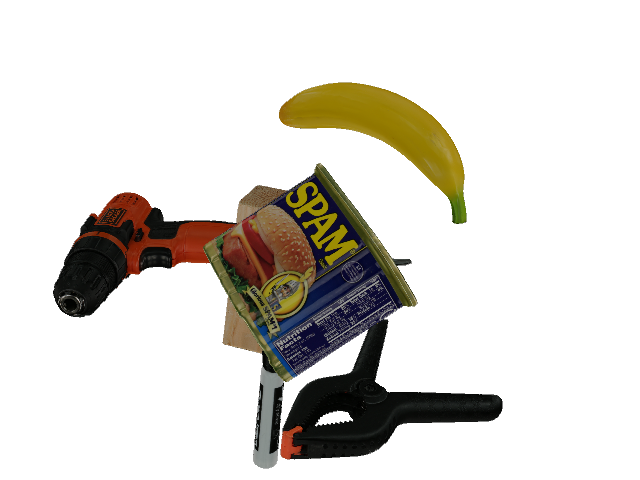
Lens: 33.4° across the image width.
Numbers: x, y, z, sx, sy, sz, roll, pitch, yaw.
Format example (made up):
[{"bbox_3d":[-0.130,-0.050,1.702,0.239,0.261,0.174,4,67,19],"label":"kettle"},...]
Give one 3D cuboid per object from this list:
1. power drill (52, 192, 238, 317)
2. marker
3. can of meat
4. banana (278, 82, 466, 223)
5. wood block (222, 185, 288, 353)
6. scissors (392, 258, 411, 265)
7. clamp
[{"bbox_3d":[-0.121,0.016,0.921,0.187,0.057,0.184,6,29,4],"label":"power drill"},{"bbox_3d":[-0.037,0.117,0.779,0.020,0.121,0.020,5,33,-3],"label":"marker"},{"bbox_3d":[-0.009,0.017,0.593,0.084,0.057,0.102,-33,43,-1],"label":"can of meat"},{"bbox_3d":[0.043,-0.086,0.837,0.198,0.070,0.037,34,22,33],"label":"banana"},{"bbox_3d":[-0.069,0.041,1.449,0.090,0.206,0.090,12,22,10],"label":"wood block"},{"bbox_3d":[-0.002,0.034,1.164,0.202,0.016,0.096,4,23,5],"label":"scissors"},{"bbox_3d":[0.054,0.151,0.974,0.165,0.036,0.209,27,37,33],"label":"clamp"}]
